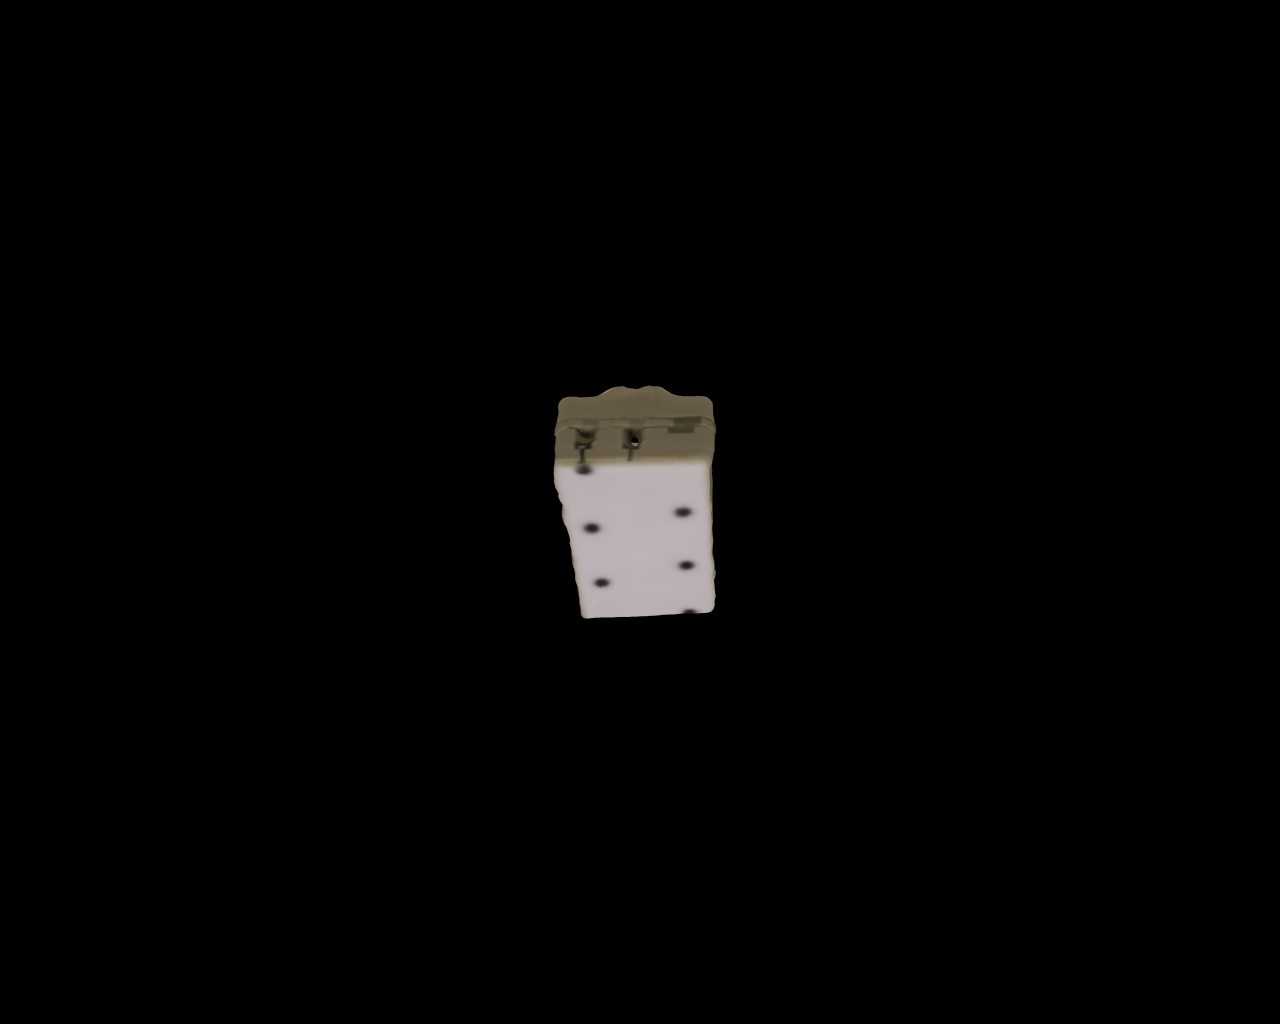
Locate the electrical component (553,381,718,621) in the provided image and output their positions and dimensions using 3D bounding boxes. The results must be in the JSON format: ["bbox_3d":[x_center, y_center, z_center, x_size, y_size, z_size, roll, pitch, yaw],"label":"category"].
[{"bbox_3d":[0.001,-0.003,0.650,0.089,0.062,0.150,-2,-40,2],"label":"electrical component"}]
